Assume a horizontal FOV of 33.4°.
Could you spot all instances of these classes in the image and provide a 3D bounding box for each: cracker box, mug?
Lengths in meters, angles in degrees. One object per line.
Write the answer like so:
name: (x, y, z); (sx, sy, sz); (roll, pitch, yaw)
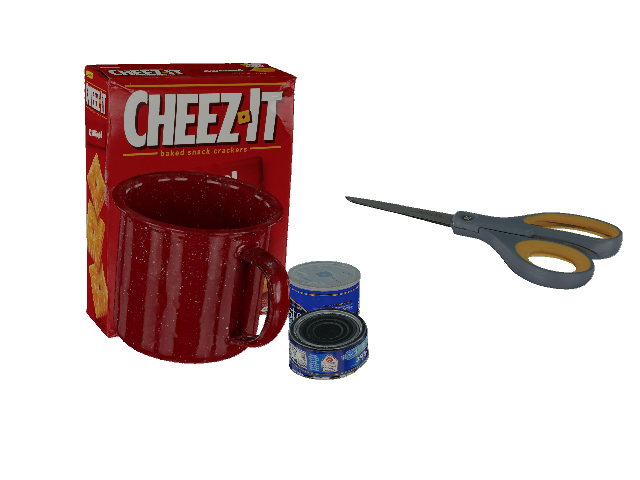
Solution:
cracker box: (-0.109, -0.036, 0.890); (0.163, 0.214, 0.072); (-6, 20, -28)
mug: (-0.062, 0.019, 0.583); (0.117, 0.081, 0.093); (23, 26, 33)

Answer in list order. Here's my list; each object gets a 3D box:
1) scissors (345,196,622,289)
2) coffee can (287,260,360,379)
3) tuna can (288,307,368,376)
scissors: (0.108, -0.001, 0.750); (0.202, 0.016, 0.096); (5, 30, 11)
coffee can: (0.005, 0.111, 1.508); (0.103, 0.140, 0.103); (0, 19, 0)
tuna can: (0.008, 0.107, 1.134); (0.086, 0.034, 0.086); (-2, 28, 1)
